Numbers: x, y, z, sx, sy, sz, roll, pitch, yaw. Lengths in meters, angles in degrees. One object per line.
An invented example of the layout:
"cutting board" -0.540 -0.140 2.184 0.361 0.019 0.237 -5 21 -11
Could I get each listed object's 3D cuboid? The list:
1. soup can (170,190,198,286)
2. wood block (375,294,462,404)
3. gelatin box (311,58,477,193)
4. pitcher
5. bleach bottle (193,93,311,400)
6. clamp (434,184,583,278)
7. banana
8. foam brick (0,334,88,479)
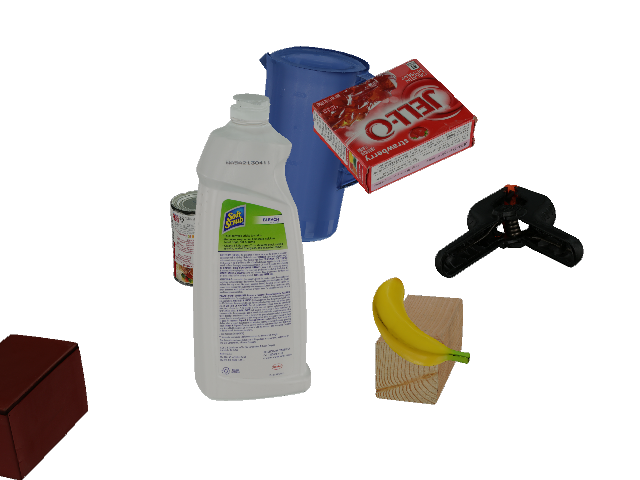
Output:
"soup can" -0.151 -0.003 1.320 0.068 0.102 0.068 0 26 0
"wood block" 0.150 0.157 1.585 0.091 0.090 0.205 4 17 16
"gelatin box" 0.050 -0.080 0.726 0.089 0.073 0.030 -26 -37 -17
"pitcher" -0.007 -0.123 1.393 0.144 0.243 0.149 0 23 -18
"bleach bottle" -0.054 0.005 0.881 0.102 0.251 0.068 -3 20 -19
"clamp" 0.176 -0.011 0.937 0.120 0.039 0.171 3 25 20
"banana" 0.096 0.095 1.216 0.069 0.037 0.198 6 23 -24
"foam brick" -0.189 0.101 0.664 0.053 0.051 0.078 7 28 21
